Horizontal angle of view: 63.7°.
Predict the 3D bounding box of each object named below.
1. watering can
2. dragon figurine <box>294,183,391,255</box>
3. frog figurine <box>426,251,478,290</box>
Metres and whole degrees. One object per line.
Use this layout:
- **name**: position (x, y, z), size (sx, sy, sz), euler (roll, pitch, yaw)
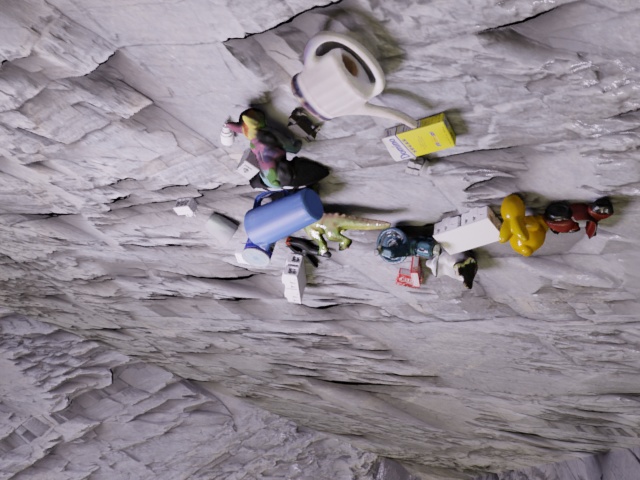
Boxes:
- **watering can**: position (0.074, -0.363, 1.290), size (0.222, 0.106, 0.343), euler (-21, 130, 38)
- **dragon figurine**: position (0.005, -0.084, 1.671), size (0.407, 0.125, 0.239), euler (-17, 124, 33)
- **frog figurine**: position (0.448, 0.085, 1.747), size (0.136, 0.123, 0.160), euler (30, 176, -30)
